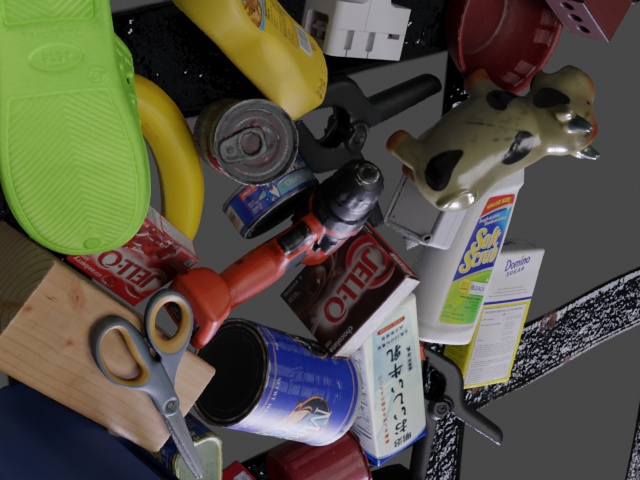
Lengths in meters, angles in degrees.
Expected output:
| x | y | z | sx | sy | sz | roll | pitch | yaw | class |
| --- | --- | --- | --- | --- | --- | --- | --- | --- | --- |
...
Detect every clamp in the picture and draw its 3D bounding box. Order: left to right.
| x | y | z | sx | sy | sz | roll | pitch | yaw | class |
| --- | --- | --- | --- | --- | --- | --- | --- | --- | --- |
| 0.025 | -0.093 | 1.014 | 0.209 | 0.036 | 0.165 | 3 | 109 | -48 | clamp |
| 0.147 | 0.191 | 1.239 | 0.120 | 0.039 | 0.171 | -18 | 109 | -17 | clamp |

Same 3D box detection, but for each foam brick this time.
| x | y | z | sx | sy | sz | roll | pitch | yaw | class |
| --- | --- | --- | --- | --- | --- | --- | --- | --- | --- |
| 0.267 | -0.242 | 1.063 | 0.078 | 0.053 | 0.051 | 34 | 86 | -48 | foam brick |

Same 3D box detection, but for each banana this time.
| x | y | z | sx | sy | sz | roll | pitch | yaw | class |
| --- | --- | --- | --- | --- | --- | --- | --- | --- | --- |
| -0.134 | -0.068 | 0.883 | 0.069 | 0.037 | 0.197 | -21 | 128 | 3 | banana |

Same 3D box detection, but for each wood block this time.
| x | y | z | sx | sy | sz | roll | pitch | yaw | class |
| --- | --- | --- | --- | --- | --- | --- | --- | --- | --- |
| -0.193 | 0.083 | 0.867 | 0.090 | 0.091 | 0.205 | -54 | 137 | -6 | wood block |

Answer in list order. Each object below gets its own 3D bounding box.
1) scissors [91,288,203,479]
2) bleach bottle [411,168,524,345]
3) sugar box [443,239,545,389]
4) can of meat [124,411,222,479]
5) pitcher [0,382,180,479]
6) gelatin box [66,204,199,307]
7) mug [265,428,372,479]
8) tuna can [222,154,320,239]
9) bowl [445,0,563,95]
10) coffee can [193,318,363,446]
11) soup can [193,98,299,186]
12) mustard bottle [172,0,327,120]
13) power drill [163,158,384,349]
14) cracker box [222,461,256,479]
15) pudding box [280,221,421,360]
| x | y | z | sx | sy | sz | roll | pitch | yaw | class |
| --- | --- | --- | --- | --- | --- | --- | --- | --- | --- |
| -0.116 | 0.115 | 0.875 | 0.096 | 0.016 | 0.201 | -48 | 136 | -14 | scissors |
| 0.161 | -0.013 | 1.166 | 0.102 | 0.068 | 0.251 | 9 | 103 | -45 | bleach bottle |
| 0.203 | 0.087 | 1.271 | 0.093 | 0.048 | 0.176 | -3 | 111 | -40 | sugar box |
| -0.135 | 0.204 | 0.990 | 0.057 | 0.084 | 0.102 | -19 | 123 | -36 | can of meat |
| -0.177 | 0.214 | 0.839 | 0.149 | 0.243 | 0.145 | -45 | 133 | -22 | pitcher |
| -0.155 | 0.009 | 0.885 | 0.073 | 0.030 | 0.089 | -33 | 136 | 11 | gelatin box |
| -0.007 | 0.249 | 1.141 | 0.081 | 0.093 | 0.117 | -25 | 163 | -25 | mug |
| -0.043 | -0.038 | 0.948 | 0.086 | 0.034 | 0.086 | -35 | 172 | -6 | tuna can |
| 0.176 | -0.224 | 1.069 | 0.161 | 0.055 | 0.162 | -21 | 125 | -34 | bowl |
| -0.041 | 0.139 | 1.028 | 0.140 | 0.103 | 0.103 | 22 | 96 | -47 | coffee can |
| -0.063 | -0.083 | 0.876 | 0.068 | 0.102 | 0.068 | -3 | 99 | -16 | soup can |
| -0.067 | -0.181 | 0.840 | 0.058 | 0.096 | 0.191 | -27 | 139 | 19 | mustard bottle |
| -0.038 | 0.011 | 0.910 | 0.187 | 0.057 | 0.185 | -32 | 171 | -24 | power drill |
| -0.141 | 0.338 | 1.045 | 0.213 | 0.072 | 0.164 | -32 | 144 | -28 | cracker box |
| 0.029 | 0.046 | 1.034 | 0.114 | 0.090 | 0.039 | -50 | 149 | 15 | pudding box |
